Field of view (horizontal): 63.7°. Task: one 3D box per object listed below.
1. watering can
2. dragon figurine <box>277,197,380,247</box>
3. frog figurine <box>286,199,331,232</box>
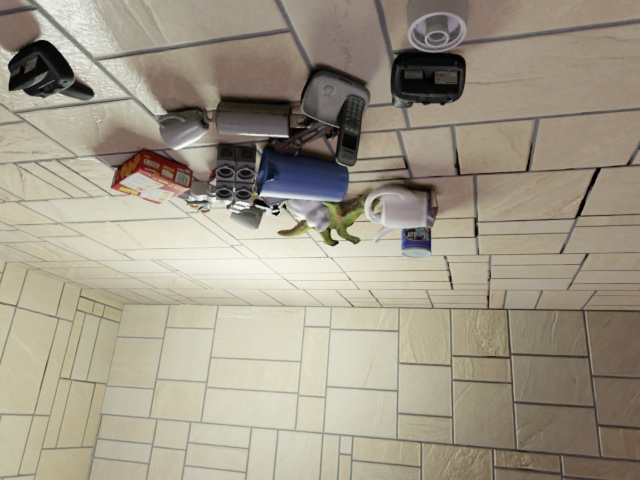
[{"bbox_3d":[0.256,-0.077,1.632,0.224,0.106,0.341,1,153,8],"label":"watering can"},{"bbox_3d":[0.005,-0.088,1.739,0.409,0.125,0.237,-4,141,18],"label":"dragon figurine"},{"bbox_3d":[-0.037,-0.095,1.557,0.123,0.162,0.135,1,158,-35],"label":"frog figurine"}]
